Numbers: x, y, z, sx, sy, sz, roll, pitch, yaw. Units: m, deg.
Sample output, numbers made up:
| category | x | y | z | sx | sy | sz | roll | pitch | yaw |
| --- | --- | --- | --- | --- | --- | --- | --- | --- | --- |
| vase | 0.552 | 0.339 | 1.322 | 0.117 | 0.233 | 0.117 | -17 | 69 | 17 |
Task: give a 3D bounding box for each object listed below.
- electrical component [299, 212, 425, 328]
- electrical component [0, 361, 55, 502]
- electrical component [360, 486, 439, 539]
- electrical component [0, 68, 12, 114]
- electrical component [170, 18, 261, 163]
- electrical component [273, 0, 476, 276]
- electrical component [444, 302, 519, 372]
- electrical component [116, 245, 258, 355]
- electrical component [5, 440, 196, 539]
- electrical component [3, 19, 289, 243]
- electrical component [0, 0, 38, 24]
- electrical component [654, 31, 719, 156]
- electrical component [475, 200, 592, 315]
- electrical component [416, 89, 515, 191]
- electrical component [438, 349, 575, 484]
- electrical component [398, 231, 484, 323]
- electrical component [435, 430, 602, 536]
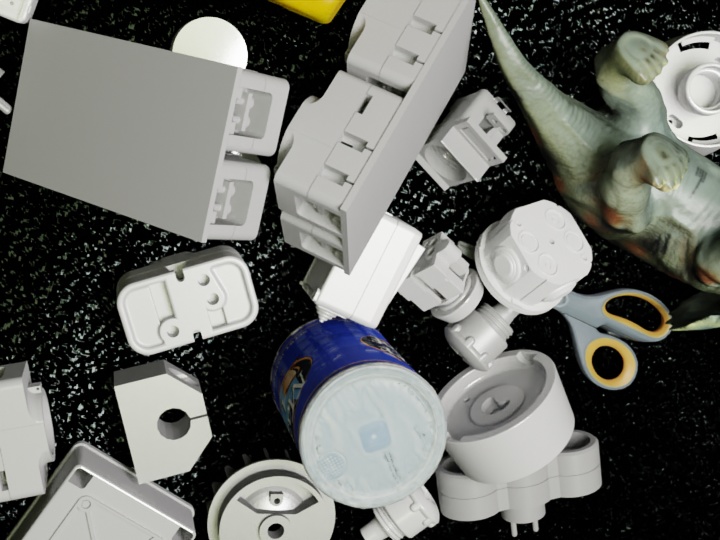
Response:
| category | x | y | z | sx | sy | sz | roll | pitch | yaw |
| --- | --- | --- | --- | --- | --- | --- | --- | --- | --- |
| electrical component | 0.000 | 0.000 | 0.809 | 0.061 | 0.062 | 0.096 | 25 | 95 | -17 |
| electrical component | -0.255 | 0.117 | 0.780 | 0.056 | 0.050 | 0.089 | -9 | 104 | -11 |
| electrical component | 0.030 | 0.198 | 0.868 | 0.062 | 0.048 | 0.048 | -37 | 107 | 3 |
| electrical component | -0.264 | -0.132 | 0.712 | 0.079 | 0.077 | 0.044 | 41 | 90 | -19 |
| electrical component | -0.099 | -0.107 | 0.758 | 0.052 | 0.074 | 0.138 | -10 | 104 | -11 |
| electrical component | 0.009 | -0.105 | 0.734 | 0.060 | 0.105 | 0.186 | 26 | 71 | 10 |
| electrical component | 0.101 | 0.046 | 0.851 | 0.062 | 0.048 | 0.048 | -43 | 107 | -4 |
| electrical component | -0.127 | 0.019 | 0.785 | 0.095 | 0.059 | 0.053 | -16 | 105 | -9 |
| electrical component | -0.197 | 0.204 | 0.809 | 0.109 | 0.056 | 0.108 | 36 | 92 | -17 |
| electrical component | -0.141 | -0.092 | 0.703 | 0.060 | 0.186 | 0.105 | -1 | 106 | -57 |
| electrical component | -0.255 | -0.208 | 0.707 | 0.096 | 0.061 | 0.061 | 20 | 97 | -16 |
| electrical component | 0.269 | -0.139 | 0.855 | 0.099 | 0.064 | 0.099 | 0 | 92 | -2 |
| electrical component | 0.133 | -0.010 | 0.826 | 0.080 | 0.051 | 0.080 | 13 | 58 | -22 |
| electrical component | 0.079 | -0.098 | 0.805 | 0.042 | 0.081 | 0.063 | 47 | 66 | -17 |
| electrical component | 0.115 | 0.120 | 0.841 | 0.108 | 0.108 | 0.060 | -33 | 113 | -5 |
| electrical component | 0.062 | 0.008 | 0.830 | 0.066 | 0.048 | 0.055 | -28 | 121 | 38 |
| electrical component | 0.133 | 0.183 | 0.884 | 0.138 | 0.052 | 0.073 | -10 | 103 | -11 |
